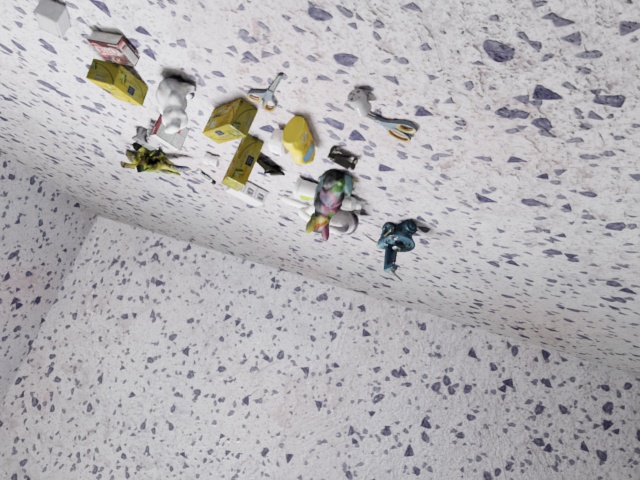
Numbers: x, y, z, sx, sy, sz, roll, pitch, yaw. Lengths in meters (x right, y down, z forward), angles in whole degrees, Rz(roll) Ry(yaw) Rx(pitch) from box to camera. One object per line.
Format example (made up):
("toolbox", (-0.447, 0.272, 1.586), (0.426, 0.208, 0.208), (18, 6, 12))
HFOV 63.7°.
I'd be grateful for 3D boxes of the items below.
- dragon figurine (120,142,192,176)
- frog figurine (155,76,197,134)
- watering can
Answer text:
("dragon figurine", (-0.681, -0.322, 2.202), (0.411, 0.122, 0.242), (18, -179, 15))
("frog figurine", (-0.432, -0.386, 1.495), (0.121, 0.162, 0.137), (33, 159, -33))
("watering can", (0.006, -0.100, 1.991), (0.224, 0.103, 0.352), (5, -159, -37))
